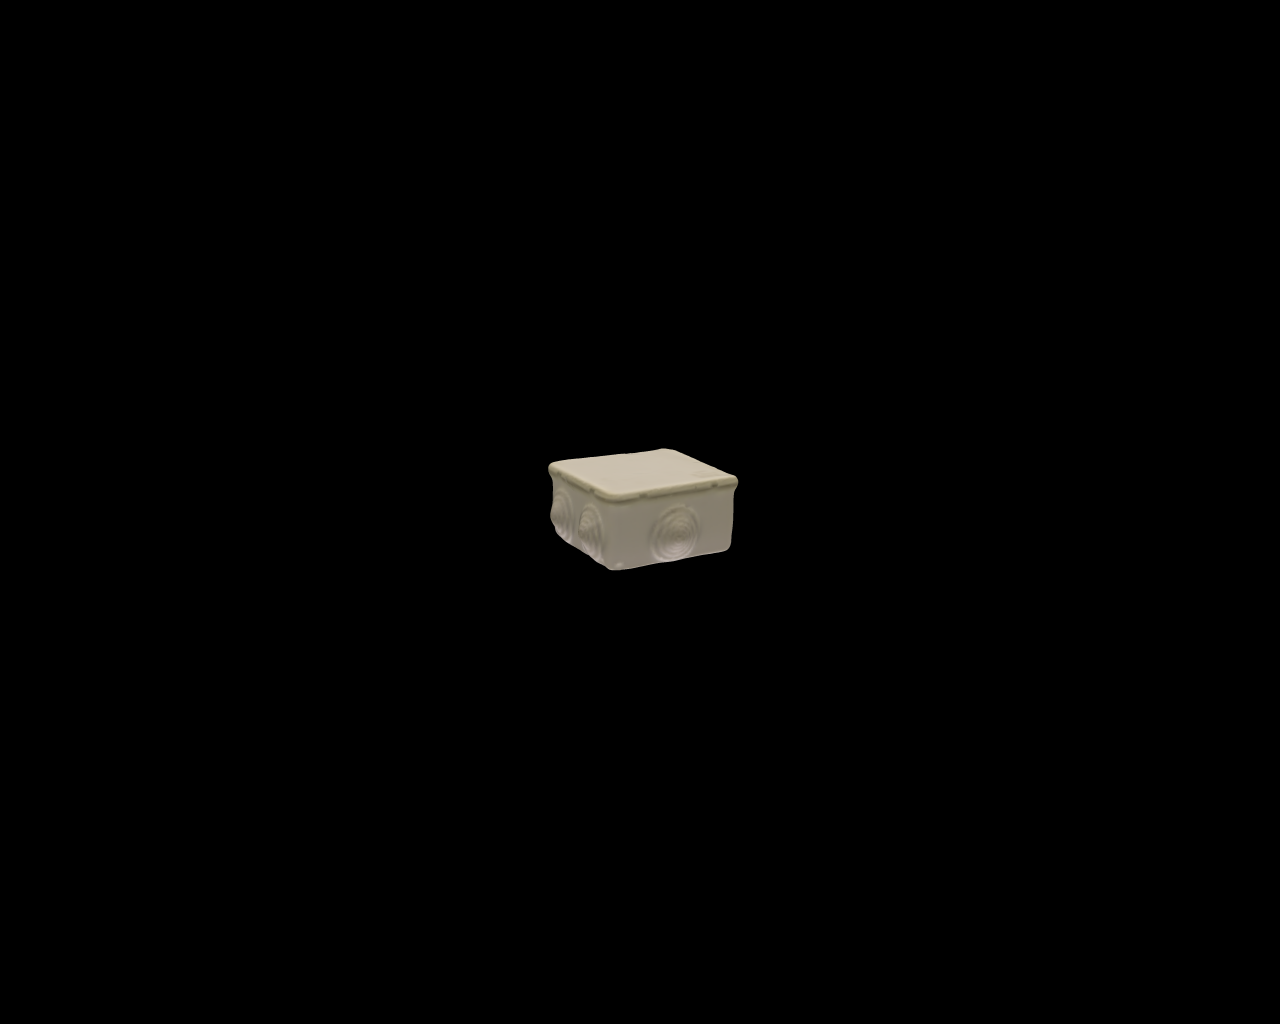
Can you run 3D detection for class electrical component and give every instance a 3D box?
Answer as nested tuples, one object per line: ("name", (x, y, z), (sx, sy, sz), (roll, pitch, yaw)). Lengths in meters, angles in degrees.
("electrical component", (0.001, -0.003, 0.650), (0.100, 0.048, 0.100), (-8, 18, -26))
